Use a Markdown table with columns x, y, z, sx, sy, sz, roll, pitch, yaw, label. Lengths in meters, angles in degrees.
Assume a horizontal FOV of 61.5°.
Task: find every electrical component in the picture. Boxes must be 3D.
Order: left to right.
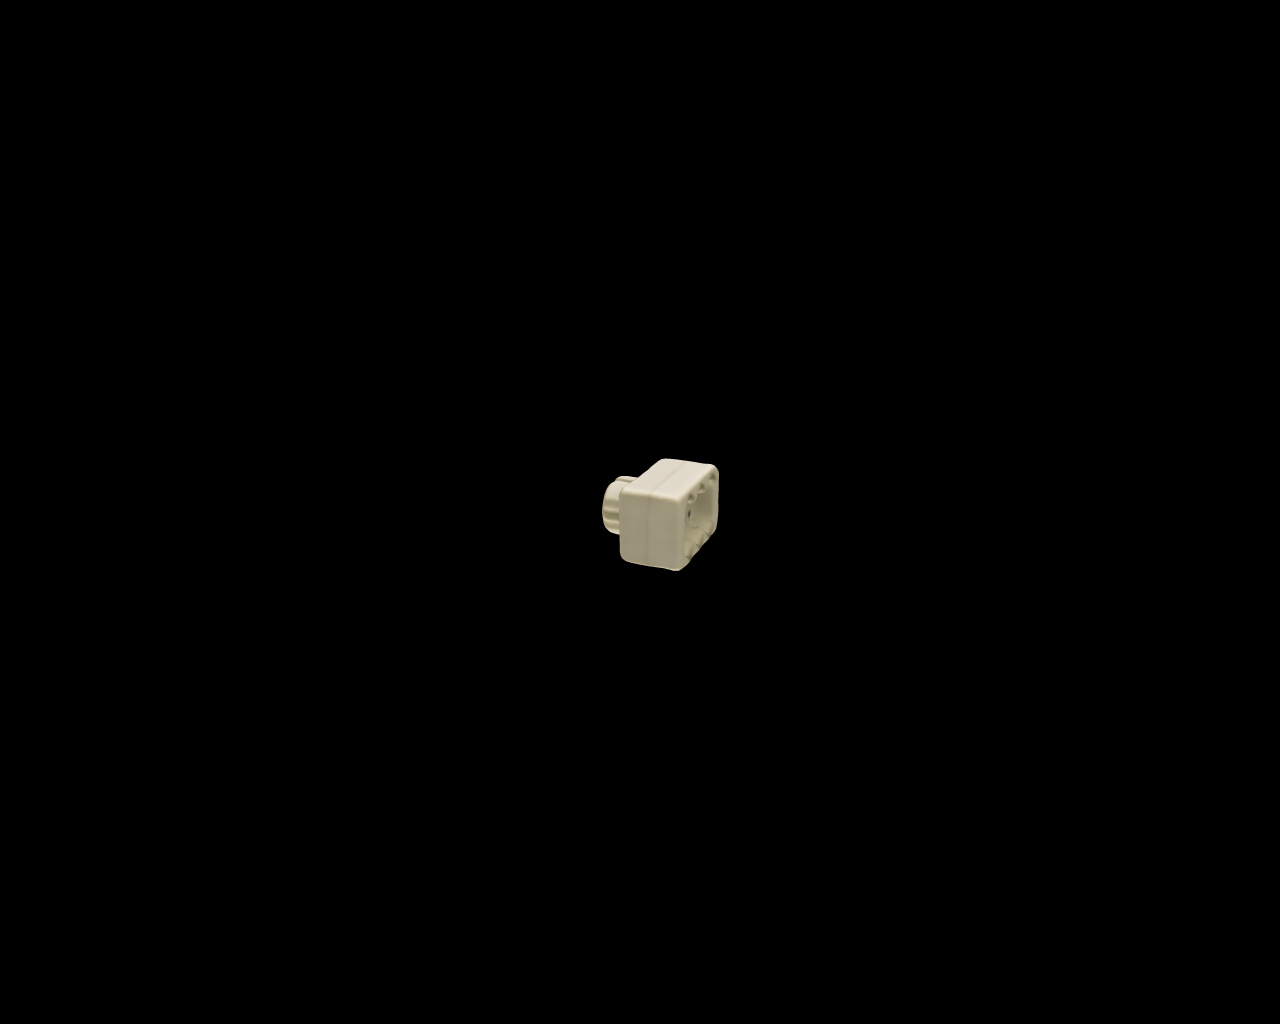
| x | y | z | sx | sy | sz | roll | pitch | yaw | label |
| --- | --- | --- | --- | --- | --- | --- | --- | --- | --- |
| 0.001 | -0.003 | 0.650 | 0.077 | 0.047 | 0.066 | 10 | 24 | 22 | electrical component |
